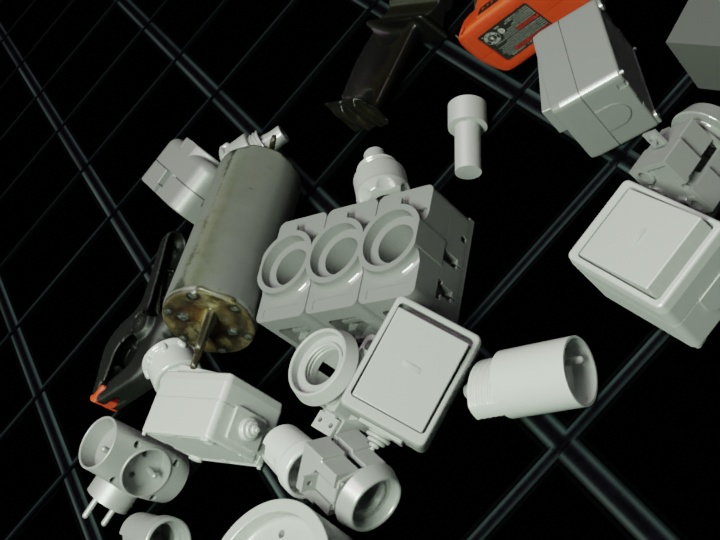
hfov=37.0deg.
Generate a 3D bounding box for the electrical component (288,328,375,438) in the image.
[{"bbox_3d":[-0.013,0.076,0.756,0.058,0.057,0.078,21,77,49],"label":"electrical component"}]

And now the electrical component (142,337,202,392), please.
[{"bbox_3d":[-0.150,0.090,0.889,0.048,0.048,0.062,-44,47,10],"label":"electrical component"}]

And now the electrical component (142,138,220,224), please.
[{"bbox_3d":[-0.157,-0.083,1.015,0.059,0.054,0.095,-52,39,0],"label":"electrical component"}]

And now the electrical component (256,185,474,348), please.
[{"bbox_3d":[0.000,0.000,0.796,0.150,0.062,0.089,-12,54,38],"label":"electrical component"}]

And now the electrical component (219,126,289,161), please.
[{"bbox_3d":[-0.094,-0.107,0.982,0.062,0.048,0.048,-34,42,11],"label":"electrical component"}]

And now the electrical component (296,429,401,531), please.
[{"bbox_3d":[-0.006,0.138,0.706,0.055,0.066,0.048,36,123,43],"label":"electrical component"}]

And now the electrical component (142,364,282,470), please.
[{"bbox_3d":[-0.106,0.110,0.817,0.096,0.062,0.061,-3,60,43],"label":"electrical component"}]

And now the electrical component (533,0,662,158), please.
[{"bbox_3d":[0.158,-0.135,0.744,0.061,0.062,0.096,-28,45,26],"label":"electrical component"}]

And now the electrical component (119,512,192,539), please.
[{"bbox_3d":[-0.156,0.204,0.813,0.046,0.040,0.040,-2,60,50],"label":"electrical component"}]

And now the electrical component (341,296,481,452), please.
[{"bbox_3d":[0.030,0.073,0.695,0.062,0.061,0.096,28,80,10],"label":"electrical component"}]

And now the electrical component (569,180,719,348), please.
[{"bbox_3d":[0.172,-0.009,0.638,0.061,0.061,0.096,-52,39,0],"label":"electrical component"}]

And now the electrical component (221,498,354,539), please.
[{"bbox_3d":[-0.042,0.207,0.684,0.108,0.060,0.108,-25,47,29],"label":"electrical component"}]

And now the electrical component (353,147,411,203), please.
[{"bbox_3d":[0.016,-0.072,0.850,0.043,0.043,0.062,-33,42,22],"label":"electrical component"}]

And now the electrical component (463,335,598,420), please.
[{"bbox_3d":[0.100,0.069,0.664,0.081,0.043,0.043,-16,52,36],"label":"electrical component"}]

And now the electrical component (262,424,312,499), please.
[{"bbox_3d":[-0.045,0.133,0.759,0.040,0.040,0.046,-55,34,-3],"label":"electrical component"}]

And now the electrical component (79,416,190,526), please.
[{"bbox_3d":[-0.186,0.164,0.841,0.079,0.077,0.044,-56,39,-4],"label":"electrical component"}]

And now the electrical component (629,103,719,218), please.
[{"bbox_3d":[0.204,-0.068,0.657,0.055,0.066,0.048,-51,11,-17],"label":"electrical component"}]
